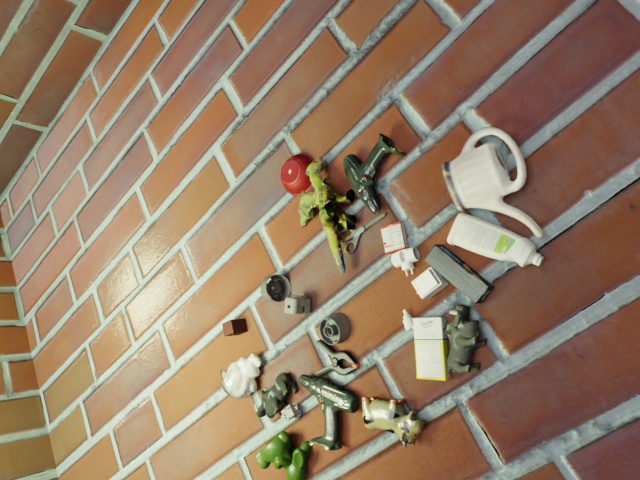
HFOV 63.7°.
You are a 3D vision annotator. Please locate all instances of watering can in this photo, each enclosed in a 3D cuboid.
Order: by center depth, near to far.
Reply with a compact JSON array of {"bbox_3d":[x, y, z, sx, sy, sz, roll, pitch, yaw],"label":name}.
[{"bbox_3d":[0.468,-0.143,1.430,0.222,0.103,0.352,-24,69,32],"label":"watering can"}]

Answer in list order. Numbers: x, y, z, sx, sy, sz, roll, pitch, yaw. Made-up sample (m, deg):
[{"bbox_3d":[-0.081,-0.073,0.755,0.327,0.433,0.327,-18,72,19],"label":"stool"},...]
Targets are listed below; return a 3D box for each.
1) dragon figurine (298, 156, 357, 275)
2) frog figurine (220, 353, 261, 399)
[{"bbox_3d":[0.005,-0.089,1.778,0.242,0.122,0.411,-4,85,57],"label":"dragon figurine"},{"bbox_3d":[-0.274,0.496,1.872,0.158,0.124,0.137,-34,98,19],"label":"frog figurine"}]
